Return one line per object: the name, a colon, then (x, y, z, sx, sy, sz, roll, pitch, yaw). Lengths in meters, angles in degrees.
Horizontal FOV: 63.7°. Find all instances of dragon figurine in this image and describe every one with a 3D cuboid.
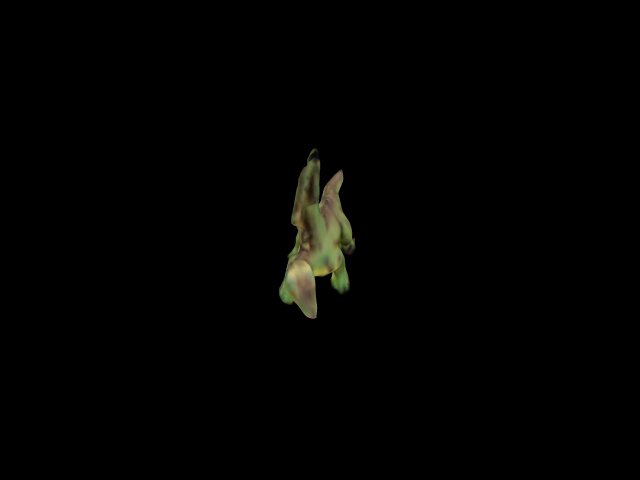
dragon figurine: (0.003, -0.043, 0.850, 0.122, 0.420, 0.237, 5, -38, 4)
